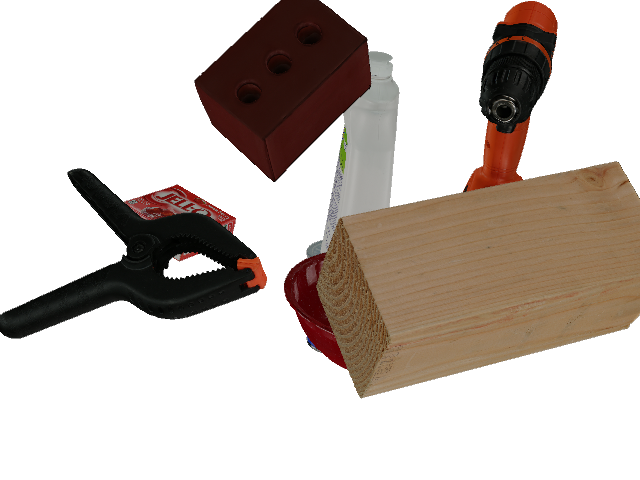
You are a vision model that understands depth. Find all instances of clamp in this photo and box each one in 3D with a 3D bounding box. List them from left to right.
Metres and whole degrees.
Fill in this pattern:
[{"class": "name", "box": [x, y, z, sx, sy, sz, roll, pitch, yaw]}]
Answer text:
[{"class": "clamp", "box": [-0.143, 0.008, 0.860, 0.210, 0.164, 0.036, 0, -34, 14]}]

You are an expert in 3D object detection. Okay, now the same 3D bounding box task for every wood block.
[{"class": "wood block", "box": [0.113, 0.024, 0.707, 0.205, 0.091, 0.090, -12, -30, -19]}]

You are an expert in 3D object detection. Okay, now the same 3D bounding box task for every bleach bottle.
[{"class": "bleach bottle", "box": [0.046, -0.071, 1.120, 0.068, 0.251, 0.102, 2, 29, -9]}]

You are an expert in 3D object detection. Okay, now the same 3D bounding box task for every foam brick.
[{"class": "foam brick", "box": [-0.018, -0.082, 0.560, 0.053, 0.078, 0.051, 41, -10, 17]}]

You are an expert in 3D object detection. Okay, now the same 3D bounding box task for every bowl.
[{"class": "bowl", "box": [0.047, 0.067, 0.907, 0.162, 0.055, 0.162, 5, 27, -3]}]

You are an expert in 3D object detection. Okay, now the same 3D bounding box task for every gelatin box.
[{"class": "gelatin box", "box": [-0.141, -0.020, 1.059, 0.089, 0.030, 0.073, 30, 35, 32]}]

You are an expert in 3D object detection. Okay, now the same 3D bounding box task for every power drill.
[{"class": "power drill", "box": [0.152, -0.085, 0.878, 0.057, 0.188, 0.184, 15, 35, 11]}]

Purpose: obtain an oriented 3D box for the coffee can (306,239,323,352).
[{"class": "coffee can", "box": [0.031, 0.079, 1.516, 0.103, 0.140, 0.103, 0, 22, 0]}]
